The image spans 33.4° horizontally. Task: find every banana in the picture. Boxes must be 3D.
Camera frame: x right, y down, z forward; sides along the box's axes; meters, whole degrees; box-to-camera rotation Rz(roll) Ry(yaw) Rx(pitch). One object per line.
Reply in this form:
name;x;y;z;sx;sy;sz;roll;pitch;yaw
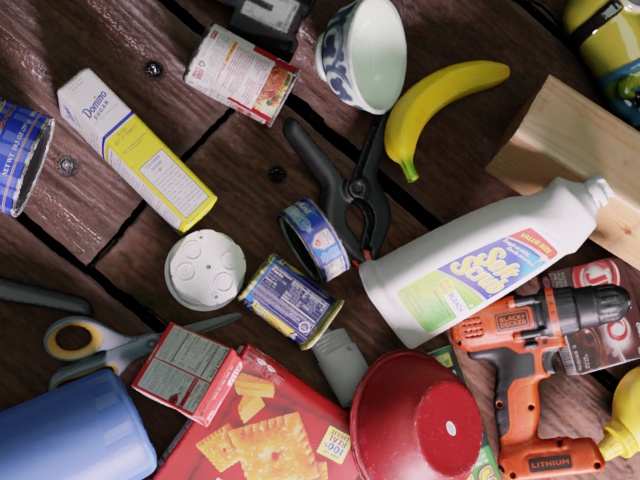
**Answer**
banana;0.123;-0.140;1.122;0.069;0.037;0.197;44;63;-2

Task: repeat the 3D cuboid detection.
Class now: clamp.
clamp;0.022;-0.056;1.100;0.120;0.039;0.171;-1;80;-15
clamp;-0.346;0.060;1.016;0.210;0.036;0.164;42;77;-7

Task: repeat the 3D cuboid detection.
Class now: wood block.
wood block;0.289;-0.067;1.111;0.206;0.091;0.090;33;63;0

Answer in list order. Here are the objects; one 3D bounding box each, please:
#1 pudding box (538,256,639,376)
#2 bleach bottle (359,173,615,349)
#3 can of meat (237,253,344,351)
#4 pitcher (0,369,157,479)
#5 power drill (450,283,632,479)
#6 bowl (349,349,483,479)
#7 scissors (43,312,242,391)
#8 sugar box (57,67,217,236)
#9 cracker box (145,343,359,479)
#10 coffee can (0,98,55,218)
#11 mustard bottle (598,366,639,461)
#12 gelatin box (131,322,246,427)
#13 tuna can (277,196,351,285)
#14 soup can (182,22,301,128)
pudding box;0.291;0.080;1.135;0.090;0.039;0.113;-13;85;-13
bleach bottle;0.169;0.006;1.052;0.251;0.068;0.102;-32;121;9
can of meat;-0.032;0.060;1.044;0.084;0.102;0.057;37;78;-2
pitcher;-0.274;0.224;0.970;0.242;0.149;0.145;-25;73;-16
power drill;0.235;0.143;1.082;0.184;0.057;0.187;-11;83;14
bowl;0.106;0.183;1.028;0.161;0.055;0.162;10;75;-38
scissors;-0.180;0.088;1.041;0.201;0.016;0.096;-31;114;-13
sugar box;-0.178;-0.084;1.038;0.048;0.093;0.176;-43;92;-14
cracker box;-0.067;0.231;1.029;0.164;0.072;0.213;36;78;-4
coffee can;-0.335;-0.093;1.004;0.140;0.103;0.103;21;79;-8
mustard bottle;0.368;0.170;1.128;0.191;0.058;0.096;-34;96;-14
gelatin box;-0.123;0.126;1.009;0.089;0.030;0.073;18;71;36
tuna can;-0.007;0.001;1.064;0.033;0.086;0.086;-31;89;-11
soup can;-0.080;-0.167;1.082;0.102;0.068;0.068;28;78;-6
